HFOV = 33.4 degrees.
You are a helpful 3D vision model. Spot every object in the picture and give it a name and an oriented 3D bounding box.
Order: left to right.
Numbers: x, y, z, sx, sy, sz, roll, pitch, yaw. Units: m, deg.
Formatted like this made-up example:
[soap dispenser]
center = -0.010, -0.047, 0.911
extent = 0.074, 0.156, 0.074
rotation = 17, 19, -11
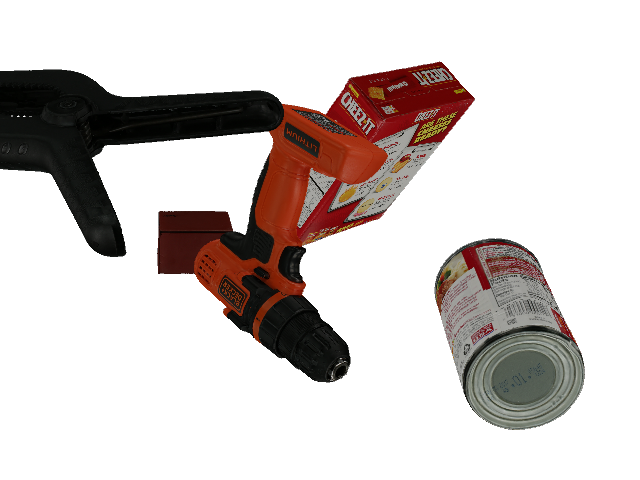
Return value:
[clamp]
center = -0.138, -0.069, 0.642
extent = 0.210, 0.036, 0.164
rotation = 23, 42, 31
[foam brick]
center = -0.135, 0.002, 1.144
extent = 0.078, 0.051, 0.053
rotation = 0, 25, -9
[power drill]
center = -0.017, -0.002, 0.859
extent = 0.057, 0.188, 0.185
rotation = 4, 25, -48
[cracker box]
center = 0.050, -0.097, 1.198
extent = 0.163, 0.072, 0.214
rotation = -19, -26, -45
[soup can]
center = 0.107, 0.051, 0.614
extent = 0.068, 0.068, 0.102
rotation = 0, 28, -3
